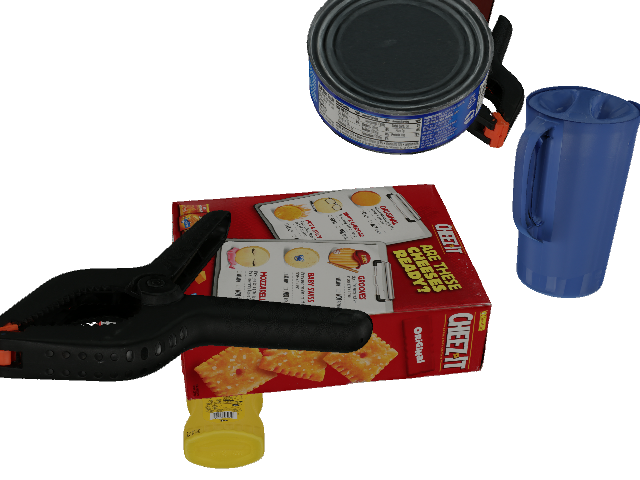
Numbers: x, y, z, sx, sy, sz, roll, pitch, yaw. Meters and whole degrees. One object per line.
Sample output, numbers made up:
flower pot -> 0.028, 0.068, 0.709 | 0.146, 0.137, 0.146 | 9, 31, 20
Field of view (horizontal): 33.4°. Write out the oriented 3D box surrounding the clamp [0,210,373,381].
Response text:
clamp -> -0.097, 0.035, 0.624 | 0.209, 0.036, 0.165 | -10, 30, -29

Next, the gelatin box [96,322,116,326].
gelatin box -> -0.144, 0.062, 0.945 | 0.089, 0.030, 0.073 | 5, 19, 12

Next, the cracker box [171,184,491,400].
cracker box -> 0.000, 0.034, 0.796 | 0.213, 0.072, 0.164 | -4, 35, -8

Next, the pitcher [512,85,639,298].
pitcher -> 0.295, -0.054, 1.285 | 0.149, 0.243, 0.145 | 2, 26, 1

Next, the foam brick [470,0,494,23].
foam brick -> 0.086, -0.169, 0.734 | 0.051, 0.078, 0.053 | -26, 51, -35

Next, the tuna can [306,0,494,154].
tuna can -> 0.037, -0.082, 0.502 | 0.086, 0.086, 0.034 | 0, -33, 1

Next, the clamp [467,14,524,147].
clamp -> 0.129, -0.153, 0.979 | 0.120, 0.039, 0.171 | -3, 45, -1

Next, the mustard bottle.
mustard bottle -> -0.120, 0.205, 1.336 | 0.096, 0.058, 0.191 | -3, 26, -3
